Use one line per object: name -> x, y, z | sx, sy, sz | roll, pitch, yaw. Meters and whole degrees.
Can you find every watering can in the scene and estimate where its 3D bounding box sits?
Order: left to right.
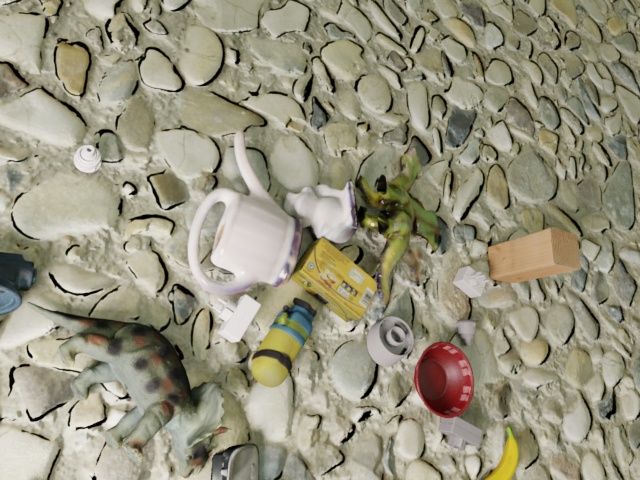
watering can -> -0.132, -0.045, 1.043 | 0.223, 0.354, 0.103 | 24, -25, -20

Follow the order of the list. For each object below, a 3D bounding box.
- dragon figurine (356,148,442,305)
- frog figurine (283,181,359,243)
dragon figurine -> 0.208, -0.038, 1.210 | 0.242, 0.417, 0.120 | 13, -25, -32
frog figurine -> 0.003, -0.057, 1.133 | 0.159, 0.139, 0.122 | -7, -11, 8
